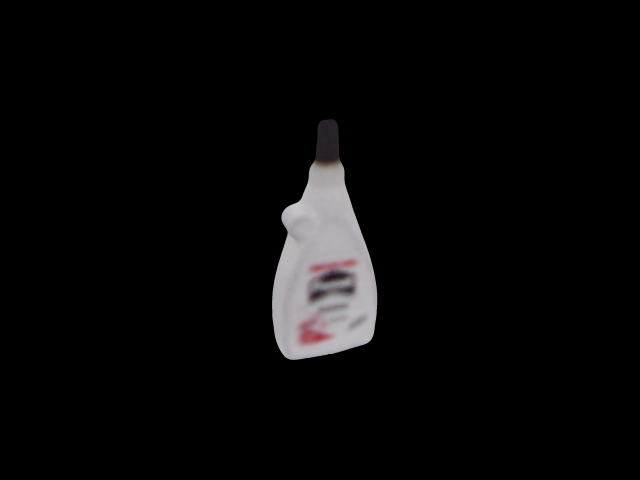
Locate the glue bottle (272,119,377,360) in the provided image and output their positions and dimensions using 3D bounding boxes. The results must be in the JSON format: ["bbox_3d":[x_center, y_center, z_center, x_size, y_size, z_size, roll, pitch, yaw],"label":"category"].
[{"bbox_3d":[0.004,0.001,0.400,0.078,0.173,0.037,-11,29,-20],"label":"glue bottle"}]
